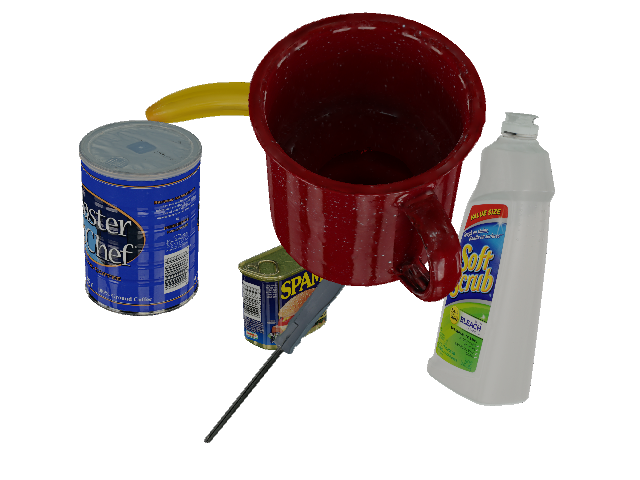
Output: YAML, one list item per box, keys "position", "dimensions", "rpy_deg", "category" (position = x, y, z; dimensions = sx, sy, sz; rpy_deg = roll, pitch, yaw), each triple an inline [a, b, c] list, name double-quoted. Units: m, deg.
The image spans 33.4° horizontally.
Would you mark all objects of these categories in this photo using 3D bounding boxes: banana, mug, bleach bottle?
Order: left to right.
- position: [-0.094, -0.147, 1.173]
  dimensions: [0.198, 0.037, 0.069]
  rpy_deg: [9, 45, 18]
  category: "banana"
- position: [0.024, -0.025, 0.443]
  dimensions: [0.093, 0.117, 0.081]
  rpy_deg: [-25, -30, -15]
  category: "mug"
- position: [0.155, 0.012, 0.943]
  dimensions: [0.068, 0.251, 0.103]
  rpy_deg: [-1, 14, -27]
  category: "bleach bottle"

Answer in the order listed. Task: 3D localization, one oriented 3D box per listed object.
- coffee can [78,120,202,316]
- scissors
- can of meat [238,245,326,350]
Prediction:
- position: [-0.156, -0.020, 0.932]
  dimensions: [0.103, 0.140, 0.103]
  rpy_deg: [4, 31, -2]
  category: "coffee can"
- position: [-0.015, 0.058, 0.714]
  dimensions: [0.016, 0.201, 0.096]
  rpy_deg: [39, -7, 3]
  category: "scissors"
- position: [-0.036, 0.057, 1.114]
  dimensions: [0.058, 0.084, 0.101]
  rpy_deg: [17, 27, 36]
  category: "can of meat"
